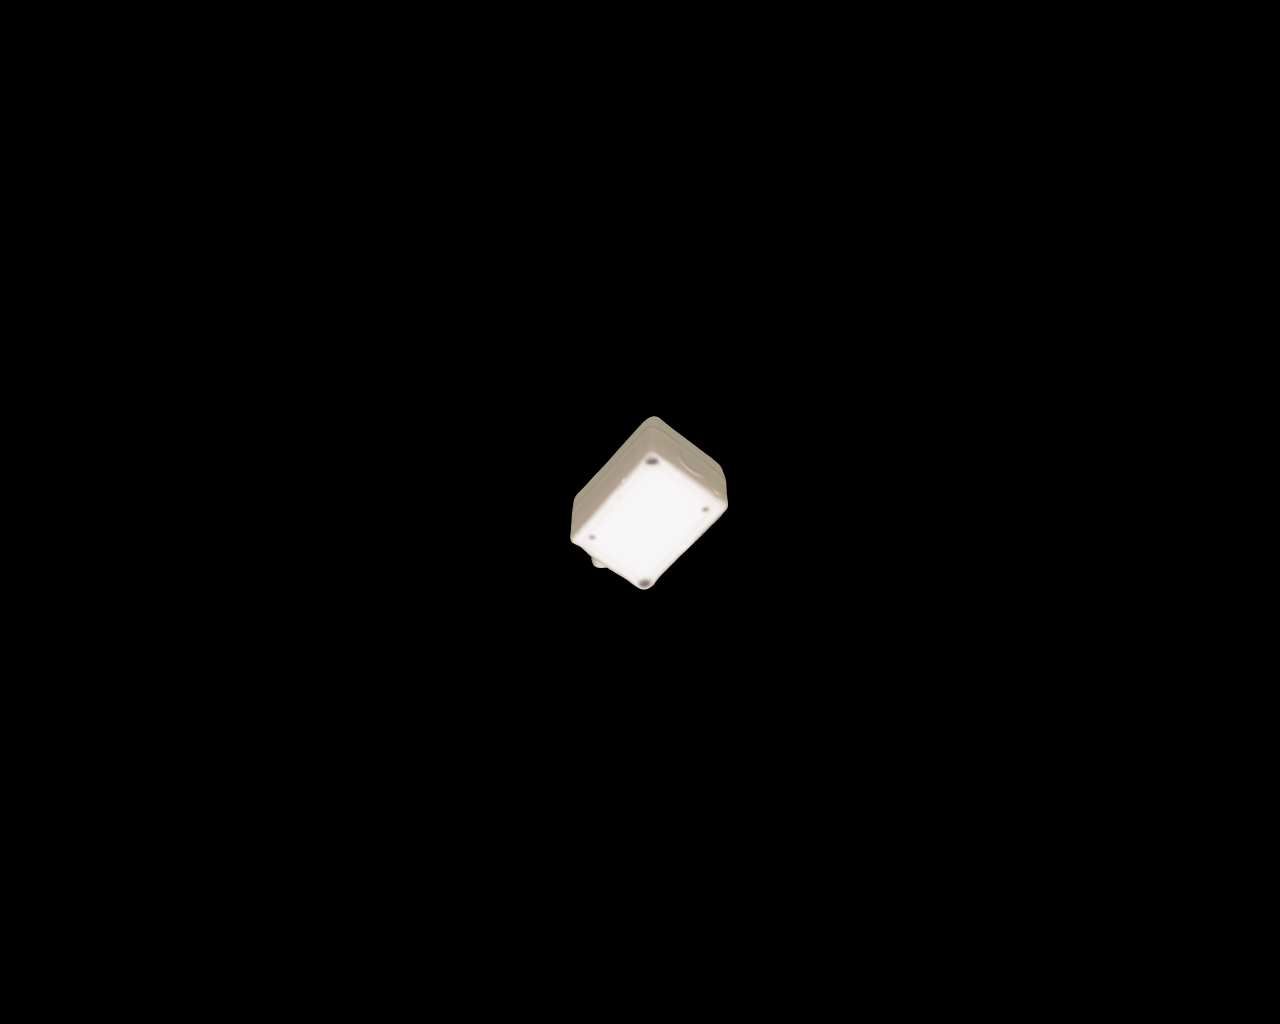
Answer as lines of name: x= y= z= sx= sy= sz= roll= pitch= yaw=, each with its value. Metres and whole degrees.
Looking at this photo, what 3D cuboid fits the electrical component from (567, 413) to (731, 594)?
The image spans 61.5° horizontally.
electrical component: x=0.001 y=-0.003 z=0.650 sx=0.061 sy=0.096 sz=0.061 roll=36 pitch=24 yaw=-18
